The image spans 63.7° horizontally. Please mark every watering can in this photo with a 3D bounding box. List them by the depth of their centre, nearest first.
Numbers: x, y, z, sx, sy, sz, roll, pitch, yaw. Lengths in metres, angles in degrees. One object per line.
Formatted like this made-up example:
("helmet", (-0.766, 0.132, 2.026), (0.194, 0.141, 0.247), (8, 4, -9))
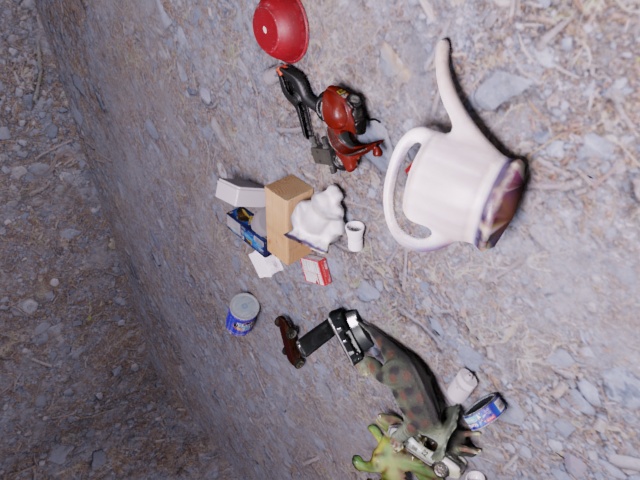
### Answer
("watering can", (0.221, -0.127, 0.828), (0.226, 0.342, 0.105), (26, 23, 27))

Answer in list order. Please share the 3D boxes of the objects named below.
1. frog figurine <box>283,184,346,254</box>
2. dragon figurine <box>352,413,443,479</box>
("frog figurine", (0.004, -0.061, 1.214), (0.139, 0.158, 0.122), (30, 13, 31))
("dragon figurine", (0.228, 0.637, 1.390), (0.124, 0.408, 0.240), (-30, 8, -41))
